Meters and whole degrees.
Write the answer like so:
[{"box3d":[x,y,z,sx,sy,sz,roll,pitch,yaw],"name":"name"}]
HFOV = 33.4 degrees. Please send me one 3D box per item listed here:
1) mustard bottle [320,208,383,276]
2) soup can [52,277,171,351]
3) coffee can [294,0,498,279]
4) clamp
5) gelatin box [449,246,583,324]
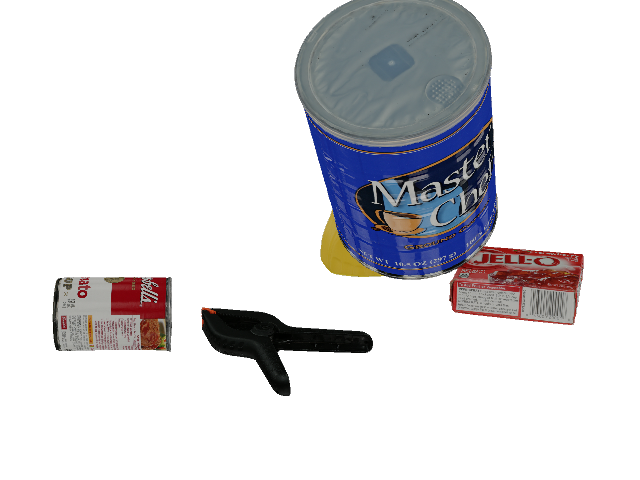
[{"box3d":[0.057,-0.059,1.096,0.096,0.192,0.058,-1,24,-16],"name":"mustard bottle"},{"box3d":[-0.186,0.067,0.966,0.102,0.068,0.068,0,0,-6],"name":"soup can"},{"box3d":[0.048,-0.056,0.608,0.103,0.102,0.140,0,-32,11],"name":"coffee can"},{"box3d":[-0.066,0.121,1.246,0.210,0.036,0.164,13,21,29],"name":"clamp"},{"box3d":[0.145,0.030,0.781,0.089,0.030,0.073,5,21,16],"name":"gelatin box"}]
